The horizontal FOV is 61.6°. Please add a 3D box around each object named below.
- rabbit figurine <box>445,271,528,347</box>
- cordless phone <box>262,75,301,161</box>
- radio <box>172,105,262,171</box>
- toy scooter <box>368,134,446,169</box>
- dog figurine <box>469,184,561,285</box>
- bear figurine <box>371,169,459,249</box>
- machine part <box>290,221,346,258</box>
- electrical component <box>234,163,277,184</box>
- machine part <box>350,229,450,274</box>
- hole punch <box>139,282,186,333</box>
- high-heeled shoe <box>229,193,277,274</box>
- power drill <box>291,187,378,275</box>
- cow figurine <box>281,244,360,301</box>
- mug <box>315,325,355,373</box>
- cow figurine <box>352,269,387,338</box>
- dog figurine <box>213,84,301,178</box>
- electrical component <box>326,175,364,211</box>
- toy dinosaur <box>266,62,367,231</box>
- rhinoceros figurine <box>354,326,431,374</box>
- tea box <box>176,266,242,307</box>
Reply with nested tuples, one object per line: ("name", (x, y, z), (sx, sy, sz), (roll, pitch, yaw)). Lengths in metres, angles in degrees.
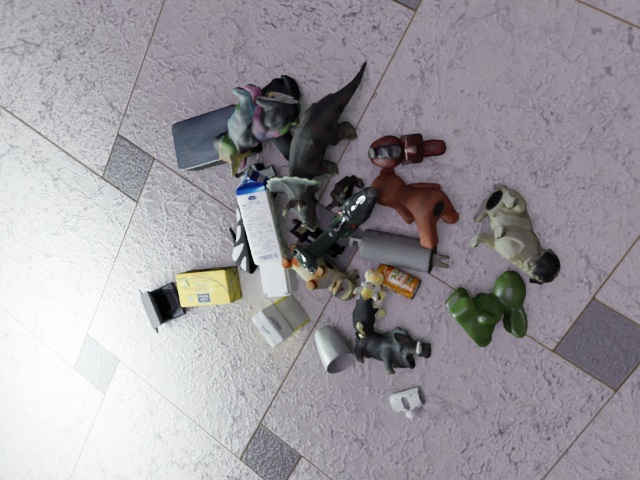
("rabbit figurine", (0.388, 0.149, 1.182), (0.170, 0.121, 0.159), (-41, 86, 8))
("cordless phone", (-0.087, -0.299, 1.339), (0.146, 0.089, 0.184), (-33, 96, 23))
("radio", (-0.276, -0.268, 1.419), (0.230, 0.073, 0.131), (-11, 93, 23))
("toy scooter", (0.182, -0.199, 1.198), (0.184, 0.135, 0.075), (-2, 100, 25))
("dog figurine", (0.439, -0.013, 1.158), (0.190, 0.121, 0.172), (28, 76, -17))
("bear figurine", (0.200, -0.082, 1.234), (0.196, 0.120, 0.131), (22, 153, 44))
("machine part", (-0.003, -0.004, 1.342), (0.139, 0.084, 0.039), (33, 142, 8))
("electrical component", (-0.159, -0.162, 1.398), (0.119, 0.048, 0.074), (-25, 89, 24))
("machine part", (0.184, 0.024, 1.266), (0.243, 0.079, 0.079), (13, 104, 22))
("hole punch", (-0.463, 0.191, 1.577), (0.116, 0.092, 0.142), (-23, 92, 55))
("high-heeled shoe", (-0.159, -0.025, 1.395), (0.248, 0.086, 0.145), (-44, 69, 36))
("power drill", (0.032, -0.023, 1.217), (0.086, 0.232, 0.207), (40, 76, 1))
("cow figurine", (0.012, 0.085, 1.338), (0.195, 0.127, 0.085), (36, 111, 29))
("mug", (0.034, 0.277, 1.371), (0.081, 0.109, 0.107), (-26, 53, -6))
("cow figurine", (0.111, 0.151, 1.277), (0.068, 0.098, 0.167), (18, 133, 23))
("dog figurine", (-0.155, -0.249, 1.278), (0.192, 0.108, 0.219), (19, 119, 3))
("electrical component", (0.062, -0.115, 1.289), (0.045, 0.102, 0.078), (31, 132, 23))
("toy dinosaur", (-0.009, -0.229, 1.245), (0.131, 0.192, 0.404), (23, 108, 16))
("rhinoceros figurine", (0.177, 0.264, 1.317), (0.191, 0.073, 0.112), (8, 91, 23))
("tea box", (-0.310, 0.129, 1.500), (0.170, 0.068, 0.098), (-8, 95, 23))
